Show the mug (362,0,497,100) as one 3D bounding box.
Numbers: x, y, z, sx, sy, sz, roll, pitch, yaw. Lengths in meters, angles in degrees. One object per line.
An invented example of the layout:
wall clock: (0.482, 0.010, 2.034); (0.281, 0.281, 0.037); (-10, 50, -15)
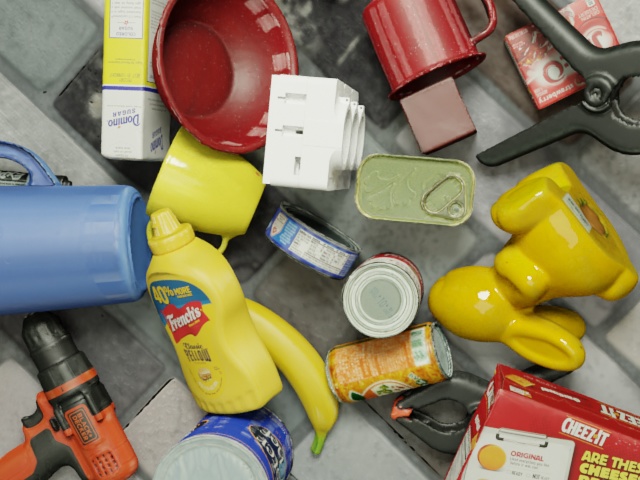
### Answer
mug: (0.098, -0.184, 0.935); (0.117, 0.093, 0.081); (-25, 85, 26)

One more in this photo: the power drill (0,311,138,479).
power drill: (-0.291, 0.181, 1.030); (0.188, 0.057, 0.184); (-28, 90, 9)

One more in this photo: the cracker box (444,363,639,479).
cracker box: (0.191, 0.236, 0.939); (0.164, 0.072, 0.214); (21, 107, 0)

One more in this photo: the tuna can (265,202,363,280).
tuna can: (-0.006, 0.001, 0.966); (0.086, 0.086, 0.034); (31, 99, 4)

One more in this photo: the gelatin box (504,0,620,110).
gelatin box: (0.220, -0.168, 0.952); (0.089, 0.030, 0.073); (-25, 91, 9)

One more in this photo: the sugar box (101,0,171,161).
sugar box: (-0.165, -0.160, 0.973); (0.048, 0.093, 0.176); (5, 94, 8)

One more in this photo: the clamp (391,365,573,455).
clamp: (0.154, 0.151, 0.978); (0.171, 0.039, 0.120); (11, 95, 3)

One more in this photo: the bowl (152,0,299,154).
bowl: (-0.095, -0.156, 0.955); (0.055, 0.161, 0.162); (-1, 95, 46)

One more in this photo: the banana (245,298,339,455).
banana: (-0.043, 0.110, 1.002); (0.070, 0.037, 0.198); (-40, 88, 9)

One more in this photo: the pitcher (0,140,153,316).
pitcher: (-0.284, -0.002, 0.985); (0.243, 0.145, 0.149); (-3, 132, 4)

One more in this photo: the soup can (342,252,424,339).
soup can: (0.057, 0.048, 0.952); (0.068, 0.102, 0.068); (0, 93, 8)

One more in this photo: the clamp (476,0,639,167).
clamp: (0.233, -0.135, 0.898); (0.210, 0.036, 0.164); (8, 107, 29)

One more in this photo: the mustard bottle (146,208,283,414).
mustard bottle: (-0.106, 0.061, 0.955); (0.096, 0.058, 0.191); (-6, 111, 46)

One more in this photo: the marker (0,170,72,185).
marker: (-0.299, -0.058, 1.034); (0.121, 0.020, 0.020); (5, 94, 7)

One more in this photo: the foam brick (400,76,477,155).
foam brick: (0.106, -0.109, 0.947); (0.051, 0.078, 0.053); (-23, 91, 10)

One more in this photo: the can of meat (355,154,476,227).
can of meat: (0.086, -0.045, 0.951); (0.102, 0.084, 0.057); (5, 94, 7)

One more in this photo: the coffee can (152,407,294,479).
coffee can: (-0.084, 0.210, 0.962); (0.103, 0.140, 0.103); (1, 94, 7)
